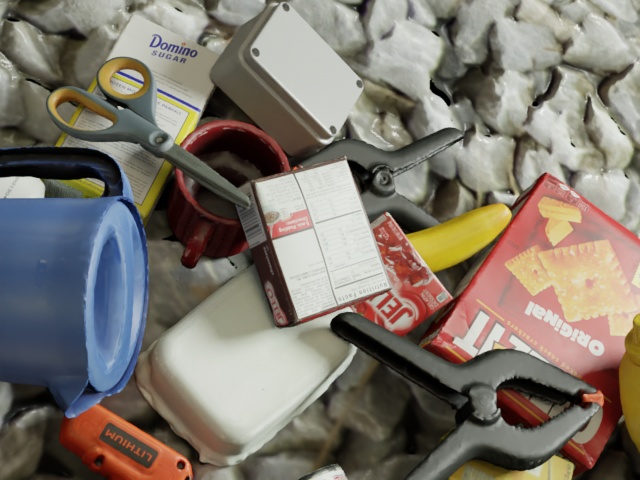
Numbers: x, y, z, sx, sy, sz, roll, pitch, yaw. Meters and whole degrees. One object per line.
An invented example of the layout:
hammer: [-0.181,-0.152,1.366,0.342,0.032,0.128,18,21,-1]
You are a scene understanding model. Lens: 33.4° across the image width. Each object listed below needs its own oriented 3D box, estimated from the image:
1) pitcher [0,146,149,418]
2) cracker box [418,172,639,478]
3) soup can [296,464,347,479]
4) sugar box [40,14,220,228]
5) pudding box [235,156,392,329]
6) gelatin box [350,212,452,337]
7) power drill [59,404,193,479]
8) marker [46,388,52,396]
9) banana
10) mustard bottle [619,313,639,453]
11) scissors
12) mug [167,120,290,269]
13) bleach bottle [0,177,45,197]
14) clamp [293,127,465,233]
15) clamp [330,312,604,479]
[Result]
pitcher: [-0.243,0.021,0.724,0.243,0.145,0.149,3,23,8]
cracker box: [0.198,0.069,0.904,0.164,0.072,0.213,37,61,2]
soup can: [0.006,0.223,0.773,0.068,0.069,0.102,-18,72,-24]
sugar box: [-0.153,-0.098,0.890,0.093,0.048,0.176,25,57,-4]
pudding box: [-0.005,0.001,0.809,0.089,0.039,0.113,-16,87,-31]
gelatin box: [0.052,0.035,0.866,0.073,0.030,0.089,-37,101,3]
power drill: [-0.188,0.205,0.728,0.184,0.057,0.187,32,63,-5]
marker: [-0.226,0.069,0.801,0.020,0.020,0.121,-35,80,-28]
banana: [0.062,0.003,0.894,0.197,0.070,0.037,0,28,-7]
mustard bottle: [0.281,0.132,0.848,0.096,0.058,0.191,-47,125,-29]
scissors: [-0.119,-0.090,0.826,0.202,0.016,0.096,20,59,19]
mug: [-0.082,-0.027,0.856,0.093,0.082,0.117,24,60,-6]
bleach bottle: [-0.315,-0.052,0.808,0.250,0.068,0.102,27,61,-6]
clamp: [0.057,-0.057,0.938,0.171,0.039,0.120,13,65,-14]
clamp: [0.111,0.136,0.789,0.209,0.036,0.164,5,61,-12]
